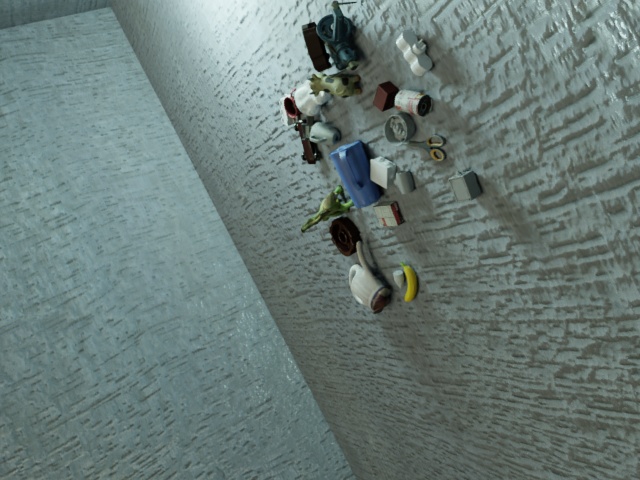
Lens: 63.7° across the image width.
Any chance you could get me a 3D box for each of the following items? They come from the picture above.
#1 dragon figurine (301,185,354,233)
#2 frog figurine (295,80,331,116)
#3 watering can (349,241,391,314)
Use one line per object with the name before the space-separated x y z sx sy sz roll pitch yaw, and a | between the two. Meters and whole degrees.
dragon figurine | 0.007 -0.111 2.199 0.123 0.246 0.403 53 149 8
frog figurine | -0.027 -0.553 2.002 0.160 0.123 0.136 -157 65 -67
watering can | 0.209 0.180 2.238 0.227 0.105 0.339 42 146 34
